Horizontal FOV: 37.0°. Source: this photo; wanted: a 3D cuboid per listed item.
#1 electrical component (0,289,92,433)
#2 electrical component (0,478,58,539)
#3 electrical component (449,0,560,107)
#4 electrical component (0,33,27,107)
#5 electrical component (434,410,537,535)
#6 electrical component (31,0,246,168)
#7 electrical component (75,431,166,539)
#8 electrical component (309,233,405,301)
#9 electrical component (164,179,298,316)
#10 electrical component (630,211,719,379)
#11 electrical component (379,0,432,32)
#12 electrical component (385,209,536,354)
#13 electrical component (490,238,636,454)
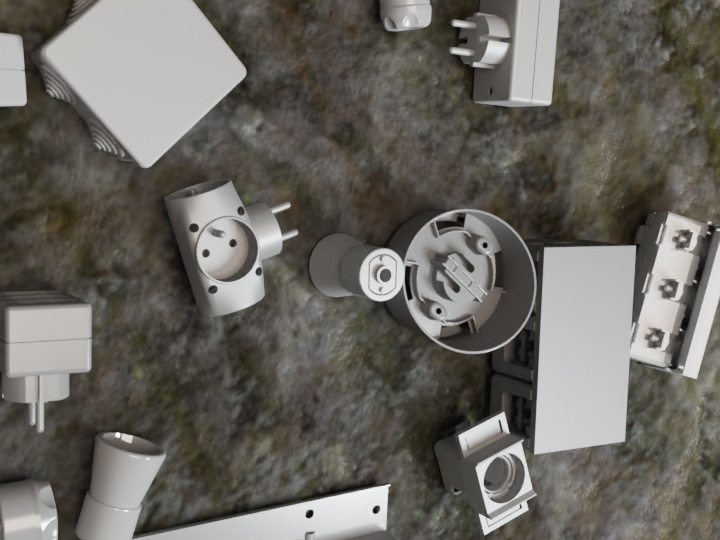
[{"bbox_3d":[-0.186,0.053,0.616,0.047,0.066,0.076,-2,97,-30],"label":"electrical component"},{"bbox_3d":[-0.211,0.147,0.626,0.062,0.043,0.043,-6,99,-28],"label":"electrical component"},{"bbox_3d":[0.095,-0.161,0.761,0.076,0.047,0.083,1,96,-30],"label":"electrical component"},{"bbox_3d":[-0.215,-0.088,0.574,0.047,0.066,0.076,0,99,11],"label":"electrical component"},{"bbox_3d":[0.089,0.145,0.786,0.042,0.064,0.081,-22,106,-25],"label":"electrical component"},{"bbox_3d":[-0.132,-0.121,0.635,0.099,0.048,0.099,-47,116,-17],"label":"electrical component"},{"bbox_3d":[-0.150,0.137,0.662,0.044,0.044,0.065,16,93,-30],"label":"electrical component"},{"bbox_3d":[0.000,0.000,0.716,0.044,0.065,0.044,-4,98,-30],"label":"electrical component"},{"bbox_3d":[-0.076,-0.020,0.682,0.079,0.044,0.077,-22,107,-25],"label":"electrical component"},{"bbox_3d":[0.248,0.018,0.860,0.063,0.079,0.121,17,88,-9],"label":"electrical component"},{"bbox_3d":[0.029,-0.194,0.726,0.035,0.035,0.061,-11,99,-28],"label":"electrical component"},{"bbox_3d":[0.067,0.006,0.755,0.099,0.064,0.099,-4,98,-29],"label":"electrical component"},{"bbox_3d":[0.150,0.054,0.810,0.089,0.062,0.150,-2,97,-30],"label":"electrical component"}]
